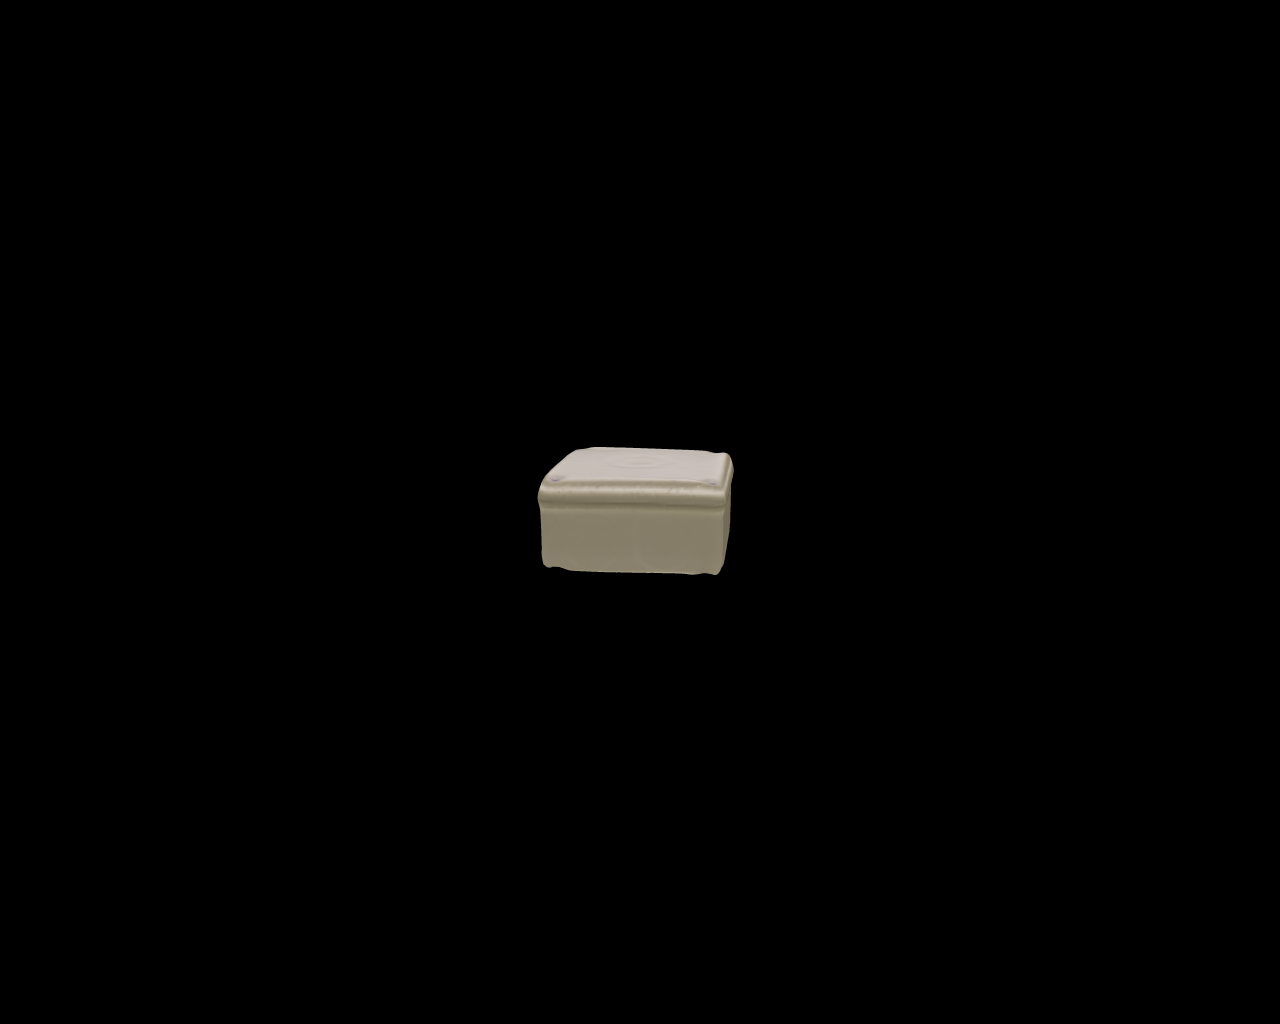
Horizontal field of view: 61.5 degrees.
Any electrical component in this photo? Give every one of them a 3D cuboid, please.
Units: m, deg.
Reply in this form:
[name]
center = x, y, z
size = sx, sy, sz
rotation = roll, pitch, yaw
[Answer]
[electrical component]
center = 0.001, -0.003, 0.650
size = 0.109, 0.056, 0.109
rotation = 2, 14, 7
